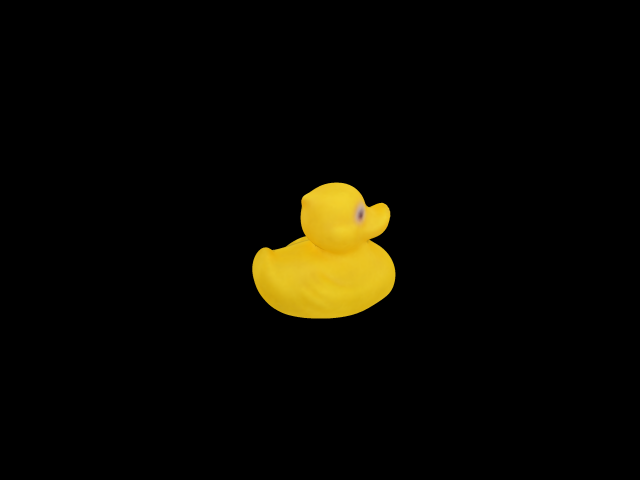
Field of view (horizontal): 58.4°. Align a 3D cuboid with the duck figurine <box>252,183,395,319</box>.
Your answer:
[{"bbox_3d":[0.004,0.001,0.400,0.105,0.086,0.077,-8,35,-11],"label":"duck figurine"}]
